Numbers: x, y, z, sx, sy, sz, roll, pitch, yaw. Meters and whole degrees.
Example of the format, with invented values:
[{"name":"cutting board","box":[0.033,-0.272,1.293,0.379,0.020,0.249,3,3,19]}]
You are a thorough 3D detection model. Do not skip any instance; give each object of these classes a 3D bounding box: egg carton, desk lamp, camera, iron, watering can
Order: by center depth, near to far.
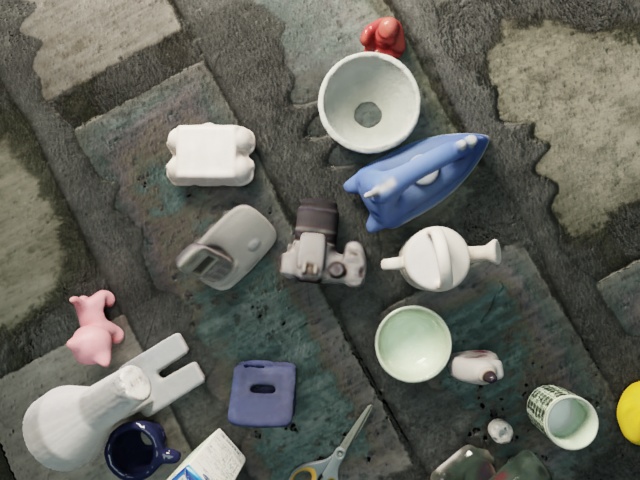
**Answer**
[{"name":"watering can","box":[0.184,0.026,0.875,0.173,0.194,0.101,-29,86,1]},{"name":"desk lamp","box":[-0.309,0.240,0.876,0.203,0.213,0.118,-33,85,1]},{"name":"iron","box":[0.169,-0.116,0.910,0.258,0.141,0.118,-30,86,1]},{"name":"camera","box":[0.009,0.003,0.931,0.143,0.101,0.137,5,87,3]},{"name":"egg carton","box":[-0.183,-0.142,0.964,0.150,0.069,0.107,-1,87,3]}]

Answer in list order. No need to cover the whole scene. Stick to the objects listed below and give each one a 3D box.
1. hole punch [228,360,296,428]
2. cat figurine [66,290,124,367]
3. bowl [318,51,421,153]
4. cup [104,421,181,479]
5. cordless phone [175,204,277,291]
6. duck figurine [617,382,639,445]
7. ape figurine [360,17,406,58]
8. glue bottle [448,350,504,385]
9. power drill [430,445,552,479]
[{"name":"hole punch","box":[-0.093,0.247,0.927,0.108,0.091,0.101,1,87,3]},{"name":"cat figurine","box":[-0.374,0.148,0.932,0.067,0.118,0.128,-20,86,2]},{"name":"bowl","box":[0.081,-0.220,0.954,0.167,0.075,0.167,0,87,3]},{"name":"cup","box":[-0.274,0.333,0.929,0.117,0.095,0.092,8,87,3]},{"name":"cordless phone","box":[-0.149,0.008,0.896,0.094,0.185,0.147,42,89,5]},{"name":"duck figurine","box":[0.521,0.279,0.899,0.077,0.086,0.105,8,87,3]},{"name":"ape figurine","box":[0.109,-0.340,0.950,0.078,0.092,0.076,39,89,4]},{"name":"glue bottle","box":[0.245,0.197,0.873,0.078,0.173,0.037,-10,86,2]},{"name":"power drill","box":[0.227,0.388,0.845,0.229,0.208,0.075,-41,85,0]}]
